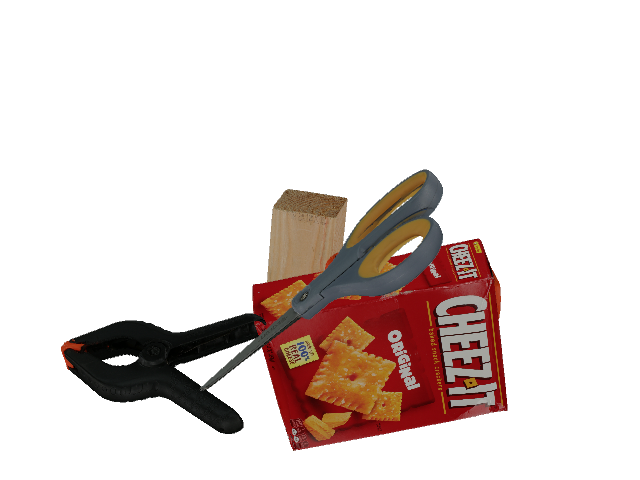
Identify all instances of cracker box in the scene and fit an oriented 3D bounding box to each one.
[{"bbox_3d":[0.058,0.101,0.986,0.213,0.164,0.072,-11,34,2],"label":"cracker box"}]

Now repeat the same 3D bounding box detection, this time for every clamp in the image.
[{"bbox_3d":[-0.129,0.097,0.901,0.171,0.039,0.120,12,40,11],"label":"clamp"}]

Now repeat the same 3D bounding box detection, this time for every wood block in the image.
[{"bbox_3d":[-0.023,0.044,1.486,0.090,0.206,0.090,9,22,8],"label":"wood block"}]

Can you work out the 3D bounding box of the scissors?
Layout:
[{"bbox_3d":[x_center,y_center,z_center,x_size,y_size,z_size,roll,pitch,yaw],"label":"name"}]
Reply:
[{"bbox_3d":[0.003,0.039,0.636,0.016,0.202,0.096,42,5,-22],"label":"scissors"}]

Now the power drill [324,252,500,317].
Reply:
[{"bbox_3d":[0.101,0.062,1.189,0.187,0.057,0.184,-4,28,-4],"label":"power drill"}]
